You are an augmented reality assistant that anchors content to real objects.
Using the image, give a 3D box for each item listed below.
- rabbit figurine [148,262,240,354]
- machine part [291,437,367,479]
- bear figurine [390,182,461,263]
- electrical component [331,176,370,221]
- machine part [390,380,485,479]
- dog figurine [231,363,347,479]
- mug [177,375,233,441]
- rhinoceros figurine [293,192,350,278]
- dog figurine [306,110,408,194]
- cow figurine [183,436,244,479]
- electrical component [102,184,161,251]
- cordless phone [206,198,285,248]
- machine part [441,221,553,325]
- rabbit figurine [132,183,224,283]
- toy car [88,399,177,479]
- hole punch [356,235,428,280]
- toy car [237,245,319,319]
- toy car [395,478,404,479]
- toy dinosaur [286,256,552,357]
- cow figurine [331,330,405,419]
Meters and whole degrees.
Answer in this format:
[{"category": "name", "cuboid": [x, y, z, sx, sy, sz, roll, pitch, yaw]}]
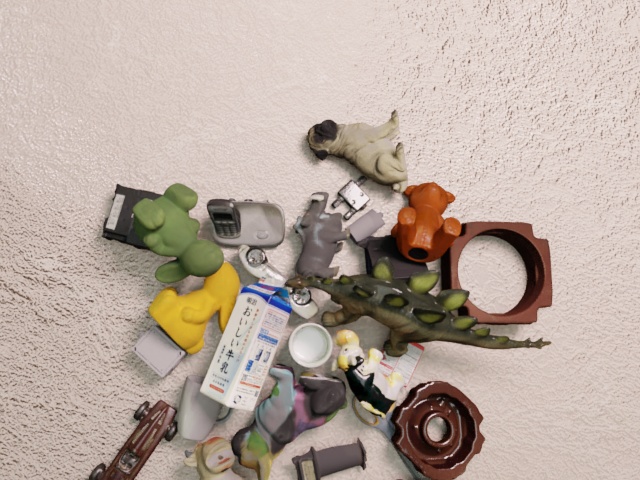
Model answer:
[{"category": "rabbit figurine", "cuboid": [-0.217, 0.122, 1.021, 0.162, 0.122, 0.173, 44, 74, 1]}, {"category": "machine part", "cuboid": [0.021, 0.421, 1.014, 0.139, 0.039, 0.084, -15, 100, -8]}, {"category": "bear figurine", "cuboid": [0.210, -0.056, 1.035, 0.120, 0.131, 0.196, 16, 55, 7]}, {"category": "electrical component", "cuboid": [0.072, -0.089, 1.114, 0.094, 0.021, 0.063, -44, 85, -9]}, {"category": "machine part", "cuboid": [0.222, 0.359, 1.024, 0.179, 0.056, 0.179, 2, 78, -8]}, {"category": "dog figurine", "cuboid": [-0.059, 0.349, 0.999, 0.192, 0.108, 0.219, 14, 85, -3]}, {"category": "mug", "cuboid": [-0.218, 0.320, 1.014, 0.109, 0.081, 0.107, 24, 81, -37]}, {"category": "rhinoceros figurine", "cuboid": [-0.002, -0.003, 1.066, 0.112, 0.073, 0.190, 11, 70, -5]}, {"category": "dog figurine", "cuboid": [0.076, -0.168, 1.097, 0.191, 0.121, 0.172, -11, 73, 8]}, {"category": "cow figurine", "cuboid": [-0.184, 0.446, 0.971, 0.127, 0.085, 0.194, 10, 105, 41]}, {"category": "electrical component", "cuboid": [-0.351, -0.039, 1.071, 0.134, 0.058, 0.115, 16, 83, 0]}, {"category": "cordless phone", "cuboid": [-0.139, -0.047, 1.017, 0.147, 0.184, 0.088, 2, 76, -2]}, {"category": "machine part", "cuboid": [0.347, 0.067, 1.068, 0.201, 0.087, 0.201, 1, 82, -2]}, {"category": "rabbit figurine", "cuboid": [-0.254, 0.012, 0.970, 0.170, 0.159, 0.121, 42, 38, 10]}, {"category": "toy car", "cuboid": [-0.345, 0.396, 1.004, 0.089, 0.053, 0.202, 34, 82, 6]}, {"category": "hole punch", "cuboid": [0.148, 0.054, 1.071, 0.142, 0.092, 0.116, -5, 52, -2]}, {"category": "toy car", "cuboid": [-0.085, 0.081, 1.053, 0.202, 0.073, 0.056, 39, 82, 4]}, {"category": "toy car", "cuboid": [0.196, 0.508, 0.985, 0.162, 0.109, 0.102, -1, 101, 6]}, {"category": "toy dinosaur", "cuboid": [0.167, 0.134, 0.970, 0.471, 0.198, 0.105, 17, 58, -6]}, {"category": "cow figurine", "cuboid": [0.076, 0.247, 0.986, 0.167, 0.068, 0.098, 47, 47, -13]}]
